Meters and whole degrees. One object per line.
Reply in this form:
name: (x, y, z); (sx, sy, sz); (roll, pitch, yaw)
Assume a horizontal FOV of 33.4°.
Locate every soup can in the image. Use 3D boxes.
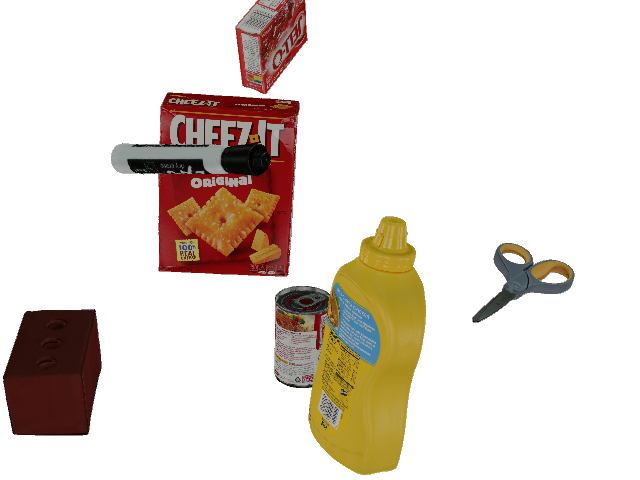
soup can: (-0.020, 0.114, 1.256); (0.068, 0.102, 0.068); (2, 25, -1)

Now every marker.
marker: (-0.078, -0.049, 0.638); (0.121, 0.020, 0.020); (4, 2, 38)

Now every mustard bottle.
mustard bottle: (0.038, 0.073, 0.808); (0.058, 0.192, 0.096); (-2, 24, -27)

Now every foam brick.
foam brick: (-0.184, 0.091, 0.739); (0.053, 0.051, 0.078); (-1, 31, -4)

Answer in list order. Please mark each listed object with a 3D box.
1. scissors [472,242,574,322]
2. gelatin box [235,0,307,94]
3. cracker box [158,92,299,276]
scissors: (0.188, 0.040, 1.103); (0.201, 0.016, 0.096); (-11, 37, -43)
gelatin box: (-0.044, -0.195, 1.007); (0.030, 0.089, 0.073); (21, -35, 18)
cracker box: (-0.113, -0.065, 1.305); (0.164, 0.214, 0.072); (3, 22, -1)
